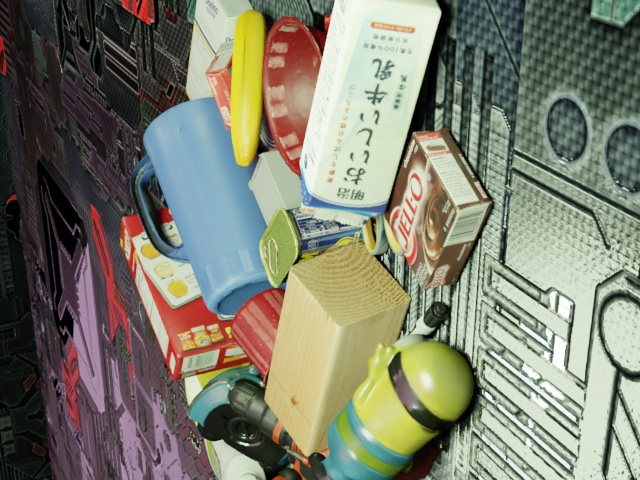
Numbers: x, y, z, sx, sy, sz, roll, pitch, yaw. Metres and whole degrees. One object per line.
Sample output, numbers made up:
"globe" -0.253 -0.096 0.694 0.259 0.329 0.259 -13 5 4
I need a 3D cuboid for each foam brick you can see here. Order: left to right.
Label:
"foam brick" 0.072 0.199 1.062 0.053 0.051 0.078 104 146 -47

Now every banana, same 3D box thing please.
"banana" -0.075 -0.179 1.155 0.069 0.037 0.198 85 -174 -64

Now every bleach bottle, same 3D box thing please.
"bleach bottle" -0.110 0.296 1.425 0.251 0.068 0.102 175 80 -80

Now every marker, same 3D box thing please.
"marker" 0.092 0.089 1.006 0.020 0.020 0.121 69 154 21

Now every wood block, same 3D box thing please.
"wood block" 0.013 0.115 1.096 0.091 0.090 0.206 49 144 33

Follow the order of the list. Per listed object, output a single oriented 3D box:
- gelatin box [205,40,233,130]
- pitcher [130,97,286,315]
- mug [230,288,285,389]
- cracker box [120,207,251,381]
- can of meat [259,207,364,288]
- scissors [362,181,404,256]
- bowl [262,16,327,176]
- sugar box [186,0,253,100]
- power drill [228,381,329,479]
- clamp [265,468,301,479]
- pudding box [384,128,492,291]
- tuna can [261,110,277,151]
"gelatin box" -0.099 -0.179 1.222 0.089 0.030 0.073 -76 -29 -55
"pitcher" -0.125 -0.033 1.269 0.149 0.144 0.243 -55 49 53
"mug" -0.040 0.108 1.203 0.082 0.117 0.093 48 116 28
"cracker box" -0.138 0.056 1.326 0.214 0.164 0.072 63 153 30
"can of meat" -0.007 0.001 1.108 0.057 0.083 0.102 69 155 21
"scissors" 0.063 -0.071 1.002 0.096 0.016 0.202 42 137 52
"bowl" -0.002 -0.144 1.064 0.162 0.055 0.162 -12 90 67
"sugar box" -0.124 -0.230 1.314 0.093 0.048 0.176 60 147 35
"power drill" -0.030 0.259 1.229 0.185 0.057 0.188 28 138 21
"clamp" -0.059 0.261 1.399 0.120 0.039 0.171 -1 104 66
"pudding box" 0.098 -0.025 0.915 0.114 0.039 0.090 109 143 -48
"tuna can" -0.043 -0.144 1.185 0.086 0.033 0.086 40 136 55
